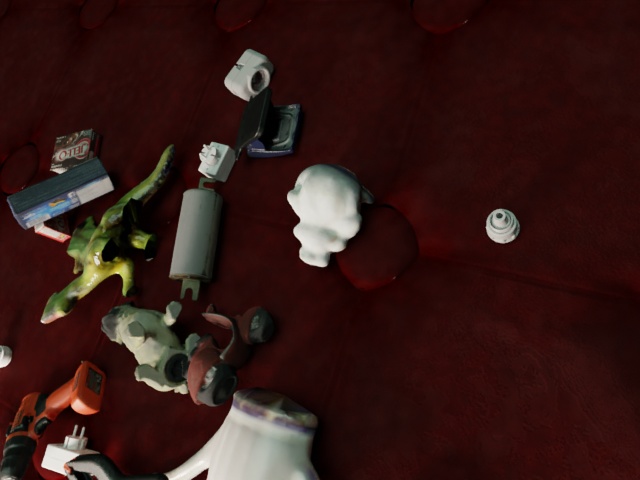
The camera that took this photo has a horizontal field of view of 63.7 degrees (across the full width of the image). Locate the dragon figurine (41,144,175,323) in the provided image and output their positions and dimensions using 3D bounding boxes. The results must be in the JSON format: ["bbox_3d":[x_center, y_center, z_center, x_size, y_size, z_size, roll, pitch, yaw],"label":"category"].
[{"bbox_3d":[-0.446,-0.016,1.066,0.242,0.120,0.418,2,62,33],"label":"dragon figurine"}]

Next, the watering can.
[{"bbox_3d":[-0.127,0.335,0.780,0.348,0.102,0.227,6,72,36],"label":"watering can"}]

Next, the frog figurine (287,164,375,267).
[{"bbox_3d":[0.003,-0.043,0.860,0.138,0.121,0.161,30,73,11],"label":"frog figurine"}]
